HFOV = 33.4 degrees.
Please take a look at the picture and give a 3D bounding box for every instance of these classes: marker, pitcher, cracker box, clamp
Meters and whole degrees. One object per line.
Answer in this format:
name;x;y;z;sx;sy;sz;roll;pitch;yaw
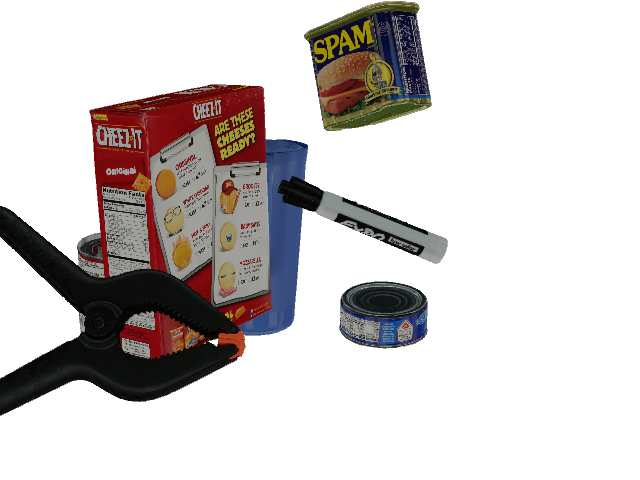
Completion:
marker;0.028;-0.014;0.716;0.121;0.020;0.020;22;-5;-12
pitcher;-0.084;-0.006;1.342;0.145;0.243;0.148;11;16;36
cracker box;-0.117;-0.020;0.935;0.072;0.214;0.163;7;18;31
clamp;-0.158;0.053;0.753;0.210;0.164;0.036;0;-19;-3

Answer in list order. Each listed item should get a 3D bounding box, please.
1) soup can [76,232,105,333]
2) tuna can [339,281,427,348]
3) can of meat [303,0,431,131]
soup can;-0.219;0.051;1.115;0.068;0.102;0.068;3;23;-1
tuna can;0.061;0.070;1.033;0.086;0.034;0.086;0;21;0
can of meat;0.040;-0.142;0.884;0.057;0.084;0.102;-7;-3;-44
